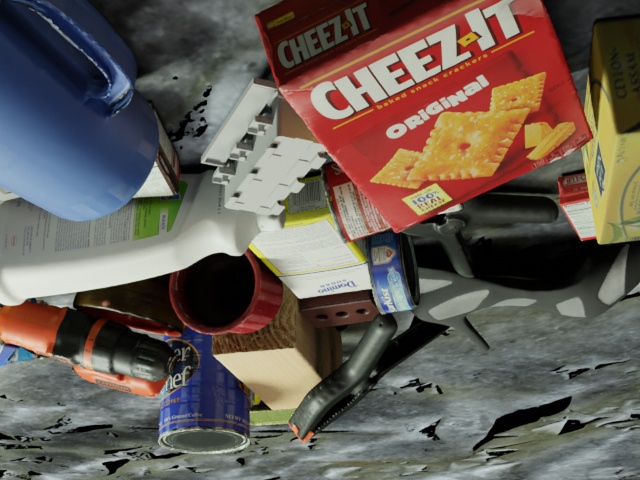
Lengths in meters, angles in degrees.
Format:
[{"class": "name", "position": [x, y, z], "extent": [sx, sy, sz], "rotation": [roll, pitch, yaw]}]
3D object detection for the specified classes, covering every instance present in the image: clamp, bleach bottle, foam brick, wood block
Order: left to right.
[{"class": "bleach bottle", "position": [-0.154, -0.005, 0.902], "extent": [0.251, 0.102, 0.068], "rotation": [-5, 154, 10]}, {"class": "wood block", "position": [-0.041, 0.113, 1.171], "extent": [0.091, 0.090, 0.206], "rotation": [-7, 154, 13]}, {"class": "foam brick", "position": [0.022, 0.054, 1.092], "extent": [0.078, 0.051, 0.053], "rotation": [-10, 152, 18]}, {"class": "clamp", "position": [0.049, 0.142, 1.145], "extent": [0.210, 0.036, 0.164], "rotation": [-48, 156, 26]}, {"class": "clamp", "position": [0.114, -0.017, 0.955], "extent": [0.171, 0.039, 0.120], "rotation": [17, 132, -24]}]

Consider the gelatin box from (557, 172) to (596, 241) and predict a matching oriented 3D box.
[{"class": "gelatin box", "position": [0.256, -0.034, 0.945], "extent": [0.073, 0.030, 0.089], "rotation": [-11, 153, 23]}]

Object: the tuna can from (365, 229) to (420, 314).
[{"class": "tuna can", "position": [0.068, 0.025, 0.995], "extent": [0.034, 0.086, 0.086], "rotation": [-10, 153, 13]}]

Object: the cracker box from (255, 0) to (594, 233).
[{"class": "cracker box", "position": [0.079, -0.103, 0.707], "extent": [0.164, 0.072, 0.213], "rotation": [-25, 149, 13]}]

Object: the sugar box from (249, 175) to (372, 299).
[{"class": "sugar box", "position": [-0.007, 0.001, 0.991], "extent": [0.093, 0.048, 0.176], "rotation": [-9, 157, 16]}]

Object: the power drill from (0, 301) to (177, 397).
[{"class": "power drill", "position": [-0.214, 0.115, 1.089], "extent": [0.184, 0.057, 0.187], "rotation": [16, 165, 13]}]

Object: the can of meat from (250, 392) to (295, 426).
[{"class": "can of meat", "position": [-0.043, 0.178, 1.310], "extent": [0.102, 0.084, 0.057], "rotation": [-6, 154, 9]}]

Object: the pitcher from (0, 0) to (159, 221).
[{"class": "pitcher", "position": [-0.195, -0.102, 0.675], "extent": [0.145, 0.149, 0.242], "rotation": [-45, 149, 2]}]

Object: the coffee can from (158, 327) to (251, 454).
[{"class": "coffee can", "position": [-0.129, 0.160, 1.205], "extent": [0.103, 0.140, 0.103], "rotation": [-1, 154, -1]}]

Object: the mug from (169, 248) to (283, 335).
[{"class": "mug", "position": [-0.095, 0.041, 1.025], "extent": [0.117, 0.093, 0.081], "rotation": [30, -178, 21]}]

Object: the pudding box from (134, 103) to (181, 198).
[{"class": "pudding box", "position": [-0.176, -0.067, 0.850], "extent": [0.113, 0.039, 0.090], "rotation": [-2, 155, 7]}]

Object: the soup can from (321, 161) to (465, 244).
[{"class": "soup can", "position": [0.059, -0.043, 0.858], "extent": [0.102, 0.068, 0.068], "rotation": [-16, 152, 8]}]
